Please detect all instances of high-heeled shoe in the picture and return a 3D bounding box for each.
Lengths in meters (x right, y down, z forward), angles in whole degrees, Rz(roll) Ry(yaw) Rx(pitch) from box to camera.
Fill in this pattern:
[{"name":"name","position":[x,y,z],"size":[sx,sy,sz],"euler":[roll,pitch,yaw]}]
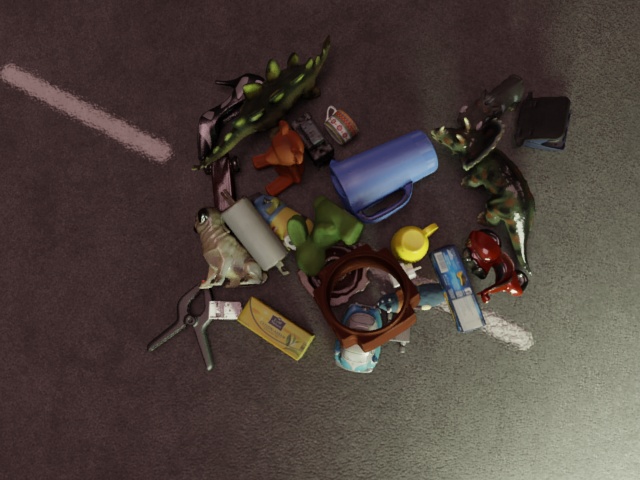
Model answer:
[{"name":"high-heeled shoe","position":[-0.214,-0.301,1.335],"size":[0.145,0.086,0.248],"euler":[10,80,4]}]

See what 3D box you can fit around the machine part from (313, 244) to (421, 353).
[{"name":"machine part","position":[0.101,0.125,1.175],"size":[0.201,0.087,0.201],"euler":[-30,66,-6]}]

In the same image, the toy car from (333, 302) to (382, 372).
[{"name":"toy car","position":[0.093,0.227,1.237],"size":[0.109,0.103,0.161],"euler":[13,85,4]}]

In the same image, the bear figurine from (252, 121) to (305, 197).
[{"name":"bear figurine","position":[-0.094,-0.187,1.256],"size":[0.132,0.196,0.120],"euler":[-27,85,1]}]

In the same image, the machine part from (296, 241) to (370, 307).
[{"name":"machine part","position":[0.034,0.070,1.284],"size":[0.179,0.056,0.179],"euler":[0,84,3]}]

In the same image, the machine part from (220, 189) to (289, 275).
[{"name":"machine part","position":[-0.152,-0.015,1.243],"size":[0.079,0.079,0.243],"euler":[-38,100,-2]}]

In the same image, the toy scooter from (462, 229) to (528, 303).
[{"name":"toy scooter","position":[0.389,0.070,1.237],"size":[0.135,0.075,0.184],"euler":[-36,86,-28]}]

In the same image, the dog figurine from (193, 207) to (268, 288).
[{"name":"dog figurine","position":[-0.210,0.016,1.274],"size":[0.121,0.172,0.190],"euler":[-14,75,45]}]

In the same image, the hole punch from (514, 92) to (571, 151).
[{"name":"hole punch","position":[0.541,-0.277,1.294],"size":[0.116,0.092,0.142],"euler":[10,85,34]}]

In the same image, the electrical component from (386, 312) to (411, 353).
[{"name":"electrical component","position":[0.181,0.218,1.272],"size":[0.063,0.021,0.094],"euler":[3,84,4]}]

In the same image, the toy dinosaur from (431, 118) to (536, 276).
[{"name":"toy dinosaur","position":[0.414,-0.113,1.217],"size":[0.131,0.192,0.405],"euler":[-31,80,1]}]

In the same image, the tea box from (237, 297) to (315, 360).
[{"name":"tea box","position":[-0.101,0.205,1.254],"size":[0.170,0.098,0.068],"euler":[33,85,9]}]

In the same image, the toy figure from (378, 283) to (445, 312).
[{"name":"toy figure","position":[0.213,0.141,1.262],"size":[0.155,0.064,0.057],"euler":[-13,117,6]}]

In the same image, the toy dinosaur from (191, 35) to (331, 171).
[{"name":"toy dinosaur","position":[-0.125,-0.319,1.276],"size":[0.105,0.198,0.471],"euler":[39,85,10]}]

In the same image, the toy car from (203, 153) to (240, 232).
[{"name":"toy car","position":[-0.235,-0.118,1.327],"size":[0.089,0.053,0.202],"euler":[-7,86,9]}]

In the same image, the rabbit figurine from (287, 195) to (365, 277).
[{"name":"rabbit figurine","position":[-0.002,-0.004,1.204],"size":[0.159,0.121,0.170],"euler":[34,95,-1]}]

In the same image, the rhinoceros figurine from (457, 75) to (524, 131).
[{"name":"rhinoceros figurine","position":[0.410,-0.319,1.286],"size":[0.190,0.112,0.073],"euler":[-36,84,-10]}]

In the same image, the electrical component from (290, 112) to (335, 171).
[{"name":"electrical component","position":[-0.016,-0.237,1.289],"size":[0.058,0.134,0.115],"euler":[-35,84,-1]}]

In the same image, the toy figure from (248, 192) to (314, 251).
[{"name":"toy figure","position":[-0.093,-0.049,1.296],"size":[0.180,0.082,0.089],"euler":[40,86,10]}]

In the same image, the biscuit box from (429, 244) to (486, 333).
[{"name":"biscuit box","position":[0.319,0.112,1.257],"size":[0.059,0.063,0.202],"euler":[-19,81,2]}]
